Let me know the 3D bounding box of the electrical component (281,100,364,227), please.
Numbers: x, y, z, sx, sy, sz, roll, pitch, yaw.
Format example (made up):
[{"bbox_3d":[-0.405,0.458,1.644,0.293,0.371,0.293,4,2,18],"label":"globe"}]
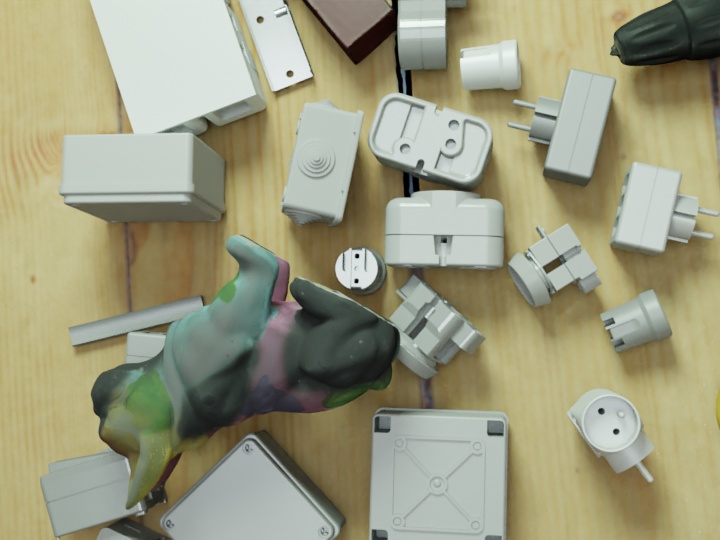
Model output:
[{"bbox_3d":[-0.033,-0.084,0.868,0.048,0.100,0.099,12,88,-5],"label":"electrical component"}]

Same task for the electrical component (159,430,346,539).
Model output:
[{"bbox_3d":[-0.087,0.206,0.879,0.109,0.056,0.108,-44,83,3],"label":"electrical component"}]

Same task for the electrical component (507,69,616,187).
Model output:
[{"bbox_3d":[0.159,-0.119,0.871,0.076,0.047,0.083,14,89,8],"label":"electrical component"}]

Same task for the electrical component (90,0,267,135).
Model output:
[{"bbox_3d":[-0.160,-0.209,0.909,0.105,0.060,0.186,-20,85,6],"label":"electrical component"}]

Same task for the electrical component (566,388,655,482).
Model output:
[{"bbox_3d":[0.202,0.131,0.837,0.044,0.077,0.079,-36,83,4],"label":"electrical component"}]

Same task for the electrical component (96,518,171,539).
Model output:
[{"bbox_3d":[-0.176,0.249,0.888,0.089,0.056,0.050,23,90,8],"label":"electrical component"}]

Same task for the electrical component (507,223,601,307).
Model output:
[{"bbox_3d":[0.153,-0.002,0.867,0.055,0.048,0.066,-32,84,-3],"label":"electrical component"}]

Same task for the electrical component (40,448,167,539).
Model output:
[{"bbox_3d":[-0.207,0.177,0.893,0.096,0.062,0.061,-18,85,6],"label":"electrical component"}]

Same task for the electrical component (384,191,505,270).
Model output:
[{"bbox_3d":[0.069,-0.032,0.874,0.095,0.054,0.059,1,87,7],"label":"electrical component"}]

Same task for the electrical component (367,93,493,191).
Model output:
[{"bbox_3d":[0.059,-0.103,0.876,0.095,0.059,0.053,19,89,8],"label":"electrical component"}]

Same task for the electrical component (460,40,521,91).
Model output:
[{"bbox_3d":[0.108,-0.167,0.885,0.046,0.040,0.040,-3,86,12],"label":"electrical component"}]

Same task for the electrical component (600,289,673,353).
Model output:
[{"bbox_3d":[0.220,0.042,0.859,0.046,0.040,0.040,-23,84,12],"label":"electrical component"}]

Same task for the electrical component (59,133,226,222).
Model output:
[{"bbox_3d":[-0.174,-0.074,0.880,0.109,0.109,0.056,0,84,7],"label":"electrical component"}]

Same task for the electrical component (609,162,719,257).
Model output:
[{"bbox_3d":[0.246,-0.043,0.856,0.077,0.047,0.065,13,89,8],"label":"electrical component"}]

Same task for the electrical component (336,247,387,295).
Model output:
[{"bbox_3d":[0.000,0.000,0.885,0.040,0.046,0.040,0,87,7],"label":"electrical component"}]

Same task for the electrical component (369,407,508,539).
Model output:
[{"bbox_3d":[0.063,0.167,0.862,0.109,0.056,0.108,1,87,7],"label":"electrical component"}]

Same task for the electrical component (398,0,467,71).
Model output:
[{"bbox_3d":[0.070,-0.234,0.886,0.074,0.052,0.138,-1,87,7],"label":"electrical component"}]

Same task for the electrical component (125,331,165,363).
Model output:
[{"bbox_3d":[-0.151,0.093,0.898,0.083,0.047,0.075,5,88,8],"label":"electrical component"}]

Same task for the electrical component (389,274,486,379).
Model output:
[{"bbox_3d":[0.053,0.050,0.869,0.057,0.058,0.078,-49,62,6],"label":"electrical component"}]
